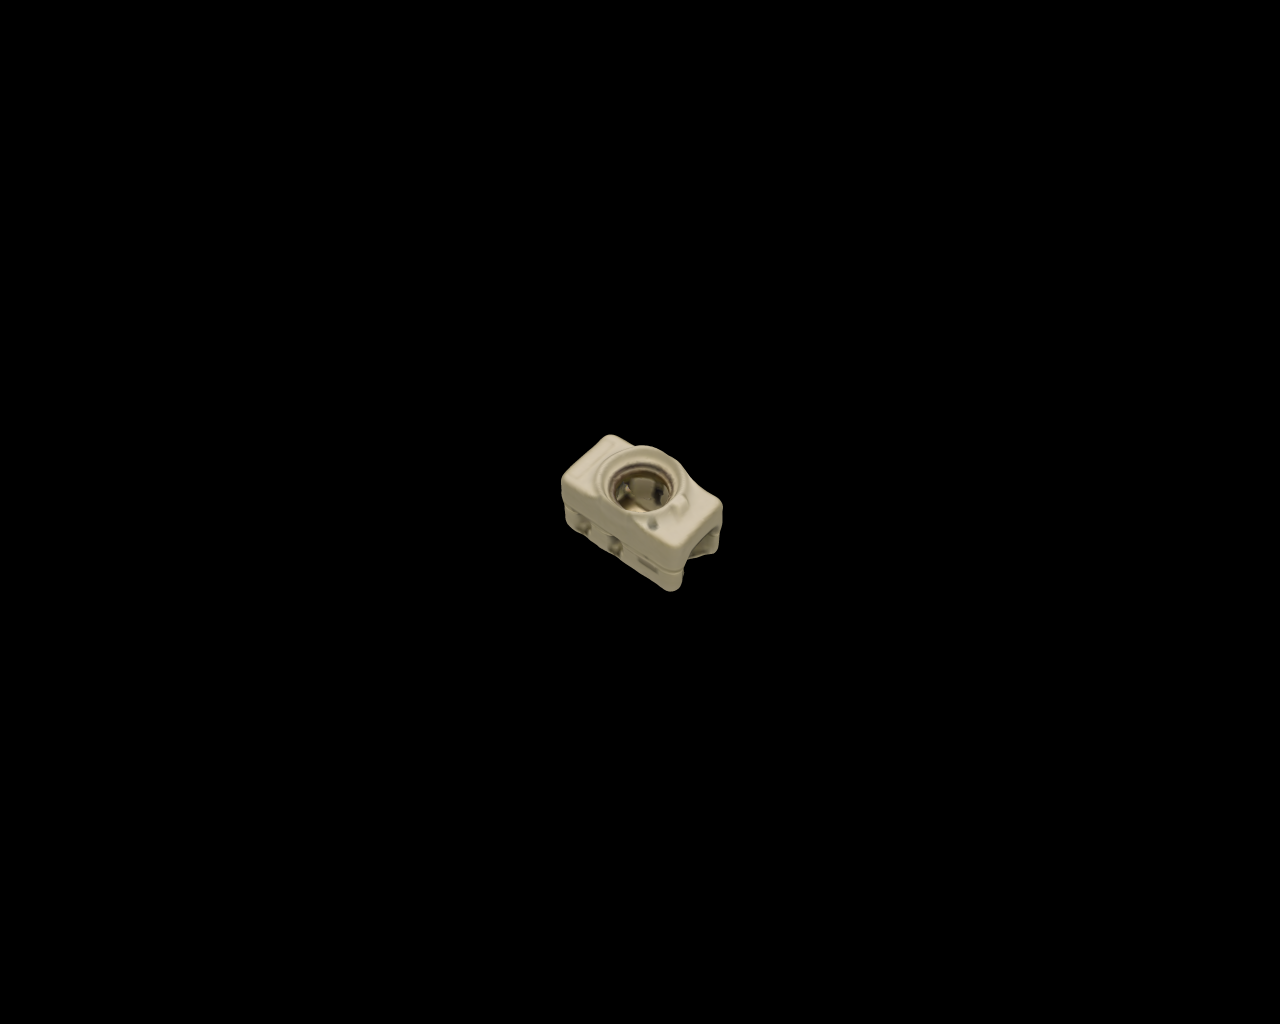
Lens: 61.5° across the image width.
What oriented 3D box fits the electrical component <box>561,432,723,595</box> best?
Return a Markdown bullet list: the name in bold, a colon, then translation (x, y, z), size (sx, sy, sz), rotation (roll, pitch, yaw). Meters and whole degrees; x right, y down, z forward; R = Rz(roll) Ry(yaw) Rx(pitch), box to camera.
- **electrical component**: translation (0.001, -0.003, 0.650), size (0.089, 0.055, 0.050), rotation (33, 58, 24)
